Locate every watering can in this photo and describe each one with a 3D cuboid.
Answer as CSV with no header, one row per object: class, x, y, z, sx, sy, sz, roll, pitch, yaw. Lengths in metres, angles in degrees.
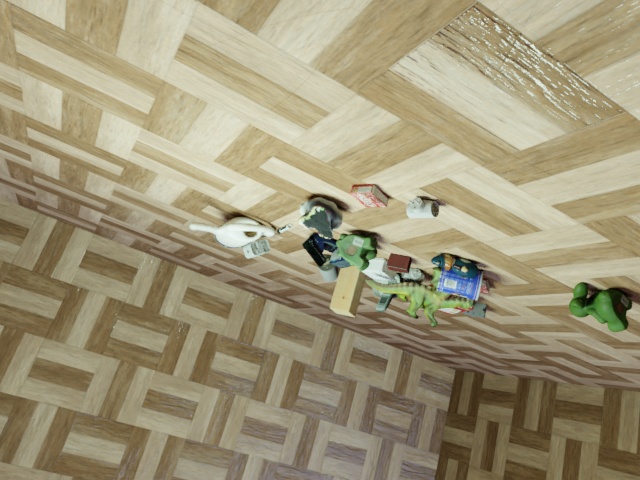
watering can,-0.349,-0.034,1.980,0.347,0.105,0.222,3,-12,-28

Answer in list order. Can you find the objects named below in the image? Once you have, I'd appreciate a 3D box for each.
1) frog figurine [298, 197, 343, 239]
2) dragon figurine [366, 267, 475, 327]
frog figurine,0.005,-0.081,1.610,0.137,0.121,0.161,8,17,4
dragon figurine,0.401,0.181,1.938,0.409,0.238,0.125,27,33,-11
